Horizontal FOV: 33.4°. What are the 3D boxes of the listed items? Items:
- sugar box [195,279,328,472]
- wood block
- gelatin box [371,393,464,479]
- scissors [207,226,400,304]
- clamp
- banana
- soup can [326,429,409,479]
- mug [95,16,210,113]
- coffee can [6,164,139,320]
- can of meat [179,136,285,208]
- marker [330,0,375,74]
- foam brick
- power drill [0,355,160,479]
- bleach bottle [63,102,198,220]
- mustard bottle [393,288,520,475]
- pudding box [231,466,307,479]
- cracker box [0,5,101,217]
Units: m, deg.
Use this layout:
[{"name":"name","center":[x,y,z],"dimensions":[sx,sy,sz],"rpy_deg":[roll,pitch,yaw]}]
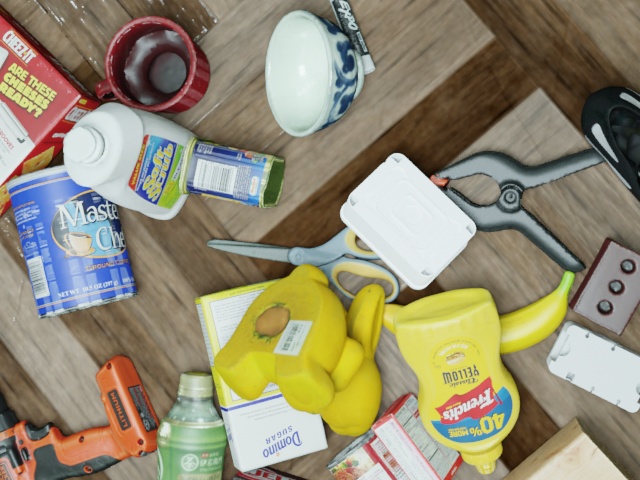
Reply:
[{"name":"sugar box","center":[-0.059,0.133,1.063],"dimensions":[0.093,0.048,0.176],"rpy_deg":[-12,91,-15]},{"name":"wood block","center":[0.198,0.274,1.013],"dimensions":[0.206,0.090,0.091],"rpy_deg":[-43,84,7]},{"name":"gelatin box","center":[0.094,0.199,1.036],"dimensions":[0.030,0.073,0.089],"rpy_deg":[-40,85,22]},{"name":"scissors","center":[-0.007,0.001,1.080],"dimensions":[0.202,0.016,0.096],"rpy_deg":[24,93,8]},{"name":"clamp","center":[0.194,-0.051,1.034],"dimensions":[0.171,0.039,0.120],"rpy_deg":[21,93,9]},{"name":"banana","center":[0.156,0.081,1.045],"dimensions":[0.198,0.037,0.069],"rpy_deg":[-11,84,10]},{"name":"soup can","center":[0.063,0.241,1.046],"dimensions":[0.068,0.068,0.102],"rpy_deg":[-39,85,8]},{"name":"mug","center":[-0.169,-0.166,1.073],"dimensions":[0.117,0.081,0.093],"rpy_deg":[-23,87,9]},{"name":"coffee can","center":[-0.249,0.000,1.078],"dimensions":[0.103,0.102,0.140],"rpy_deg":[-14,88,9]},{"name":"can of meat","center":[-0.084,-0.065,1.051],"dimensions":[0.084,0.102,0.057],"rpy_deg":[12,95,7]},{"name":"marker","center":[0.025,-0.224,1.070],"dimensions":[0.020,0.020,0.121],"rpy_deg":[-22,87,9]},{"name":"foam brick","center":[0.279,0.044,1.015],"dimensions":[0.053,0.051,0.078],"rpy_deg":[28,95,8]},{"name":"power drill","center":[-0.271,0.192,1.110],"dimensions":[0.188,0.057,0.184],"rpy_deg":[-27,85,11]},{"name":"bleach bottle","center":[-0.179,-0.072,0.990],"dimensions":[0.068,0.250,0.102],"rpy_deg":[28,95,8]},{"name":"mustard bottle","center":[0.138,0.143,1.015],"dimensions":[0.096,0.058,0.191],"rpy_deg":[-16,114,5]},{"name":"pudding box","center":[-0.034,0.259,1.052],"dimensions":[0.113,0.090,0.039],"rpy_deg":[18,95,8]},{"name":"cracker box","center":[-0.362,-0.122,1.113],"dimensions":[0.164,0.072,0.214],"rpy_deg":[44,96,6]}]
